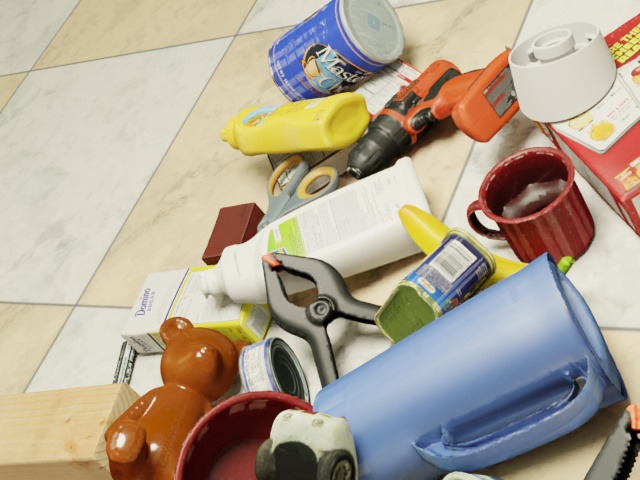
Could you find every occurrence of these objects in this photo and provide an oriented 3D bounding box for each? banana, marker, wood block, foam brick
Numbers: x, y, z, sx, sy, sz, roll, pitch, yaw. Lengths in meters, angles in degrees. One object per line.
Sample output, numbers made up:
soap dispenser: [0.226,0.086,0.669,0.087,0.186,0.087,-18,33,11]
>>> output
banana: [0.156,0.018,1.003,0.198,0.069,0.037,19,35,39]
marker: [-0.225,0.156,1.209,0.020,0.020,0.121,-17,43,24]
wood block: [-0.273,0.217,1.128,0.206,0.090,0.090,-11,46,31]
foam brick: [-0.092,0.003,1.230,0.053,0.051,0.078,-8,47,31]

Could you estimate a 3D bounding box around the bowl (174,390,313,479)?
bowl: [-0.053,0.217,0.939,0.162,0.162,0.055,-59,6,-24]

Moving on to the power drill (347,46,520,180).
power drill: [0.127,-0.136,1.152,0.184,0.057,0.188,-49,23,-20]

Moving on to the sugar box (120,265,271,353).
sugar box: [-0.132,0.076,1.195,0.177,0.048,0.093,-9,45,35]

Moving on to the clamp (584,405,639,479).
clamp: [0.217,0.223,0.742,0.165,0.036,0.210,-16,62,29]

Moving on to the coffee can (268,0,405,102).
coffee can: [0.019,-0.235,1.310,0.141,0.102,0.102,-26,36,43]

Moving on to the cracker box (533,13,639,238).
cracker box: [0.314,-0.115,1.012,0.164,0.072,0.214,-34,37,6]

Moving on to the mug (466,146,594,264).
mug: [0.196,-0.024,1.005,0.117,0.081,0.093,-13,45,28]

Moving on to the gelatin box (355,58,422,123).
gelatin box: [0.083,-0.174,1.287,0.089,0.030,0.073,-41,37,-4]

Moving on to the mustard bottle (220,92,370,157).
mustard bottle: [-0.043,-0.131,1.246,0.192,0.058,0.096,-1,26,39]

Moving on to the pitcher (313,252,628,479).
pitcher: [0.119,0.127,0.878,0.243,0.149,0.145,-30,67,16]

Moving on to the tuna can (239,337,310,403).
tuna can: [-0.043,0.137,1.030,0.034,0.086,0.086,-23,41,16]

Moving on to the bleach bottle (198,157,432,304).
bleach bottle: [-0.007,0.001,1.115,0.251,0.068,0.102,-20,45,6]

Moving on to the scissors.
scissors: [-0.040,-0.019,1.180,0.096,0.016,0.201,-1,50,28]

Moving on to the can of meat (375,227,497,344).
can of meat: [0.104,0.049,0.976,0.057,0.102,0.083,44,59,10]

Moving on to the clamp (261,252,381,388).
clamp: [0.015,0.069,1.039,0.120,0.039,0.171,-34,75,-11]

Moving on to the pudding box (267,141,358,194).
pudding box: [-0.004,-0.105,1.280,0.113,0.039,0.090,-33,40,10]
